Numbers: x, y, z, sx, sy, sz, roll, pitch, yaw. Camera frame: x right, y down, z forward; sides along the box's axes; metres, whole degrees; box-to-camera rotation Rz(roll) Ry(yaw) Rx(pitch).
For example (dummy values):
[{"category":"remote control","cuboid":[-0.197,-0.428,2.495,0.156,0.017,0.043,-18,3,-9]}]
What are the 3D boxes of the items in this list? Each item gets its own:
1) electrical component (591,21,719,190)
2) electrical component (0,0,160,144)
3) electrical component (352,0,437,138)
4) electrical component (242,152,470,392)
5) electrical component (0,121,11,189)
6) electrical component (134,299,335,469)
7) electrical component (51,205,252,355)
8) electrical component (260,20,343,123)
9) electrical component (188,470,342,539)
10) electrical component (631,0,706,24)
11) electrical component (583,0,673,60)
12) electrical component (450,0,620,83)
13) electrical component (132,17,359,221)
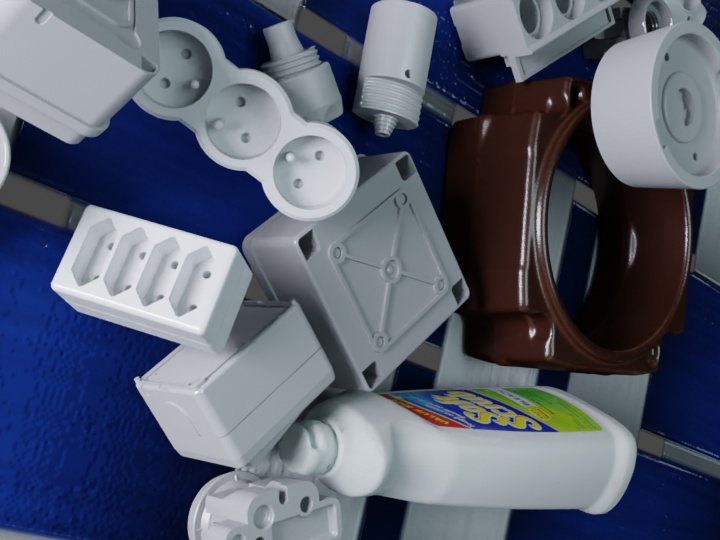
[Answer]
[{"category":"electrical component","cuboid":[0.196,-0.105,0.711,0.108,0.060,0.108,1,88,-42]},{"category":"electrical component","cuboid":[-0.140,-0.123,0.491,0.078,0.057,0.113,30,37,-38]},{"category":"electrical component","cuboid":[0.021,-0.123,0.678,0.043,0.043,0.081,19,77,-41]},{"category":"electrical component","cuboid":[0.000,0.000,0.649,0.109,0.056,0.108,-41,116,-35]},{"category":"electrical component","cuboid":[-0.191,-0.051,0.476,0.058,0.057,0.078,-23,105,-40]},{"category":"electrical component","cuboid":[-0.061,0.059,0.590,0.096,0.062,0.061,-42,116,-34]},{"category":"electrical component","cuboid":[-0.100,0.012,0.553,0.075,0.083,0.047,72,36,-68]},{"category":"electrical component","cuboid":[-0.038,-0.113,0.625,0.043,0.043,0.062,-32,109,-38]},{"category":"electrical component","cuboid":[-0.058,0.142,0.595,0.078,0.057,0.058,-8,95,-42]},{"category":"electrical component","cuboid":[0.263,-0.220,0.897,0.079,0.044,0.077,37,66,-36]},{"category":"electrical component","cuboid":[0.210,-0.187,0.841,0.066,0.055,0.048,-7,95,-42]},{"category":"electrical component","cuboid":[0.125,-0.189,0.759,0.121,0.063,0.078,-35,112,-37]},{"category":"electrical component","cuboid":[-0.063,-0.083,0.586,0.138,0.073,0.052,37,96,-12]}]
